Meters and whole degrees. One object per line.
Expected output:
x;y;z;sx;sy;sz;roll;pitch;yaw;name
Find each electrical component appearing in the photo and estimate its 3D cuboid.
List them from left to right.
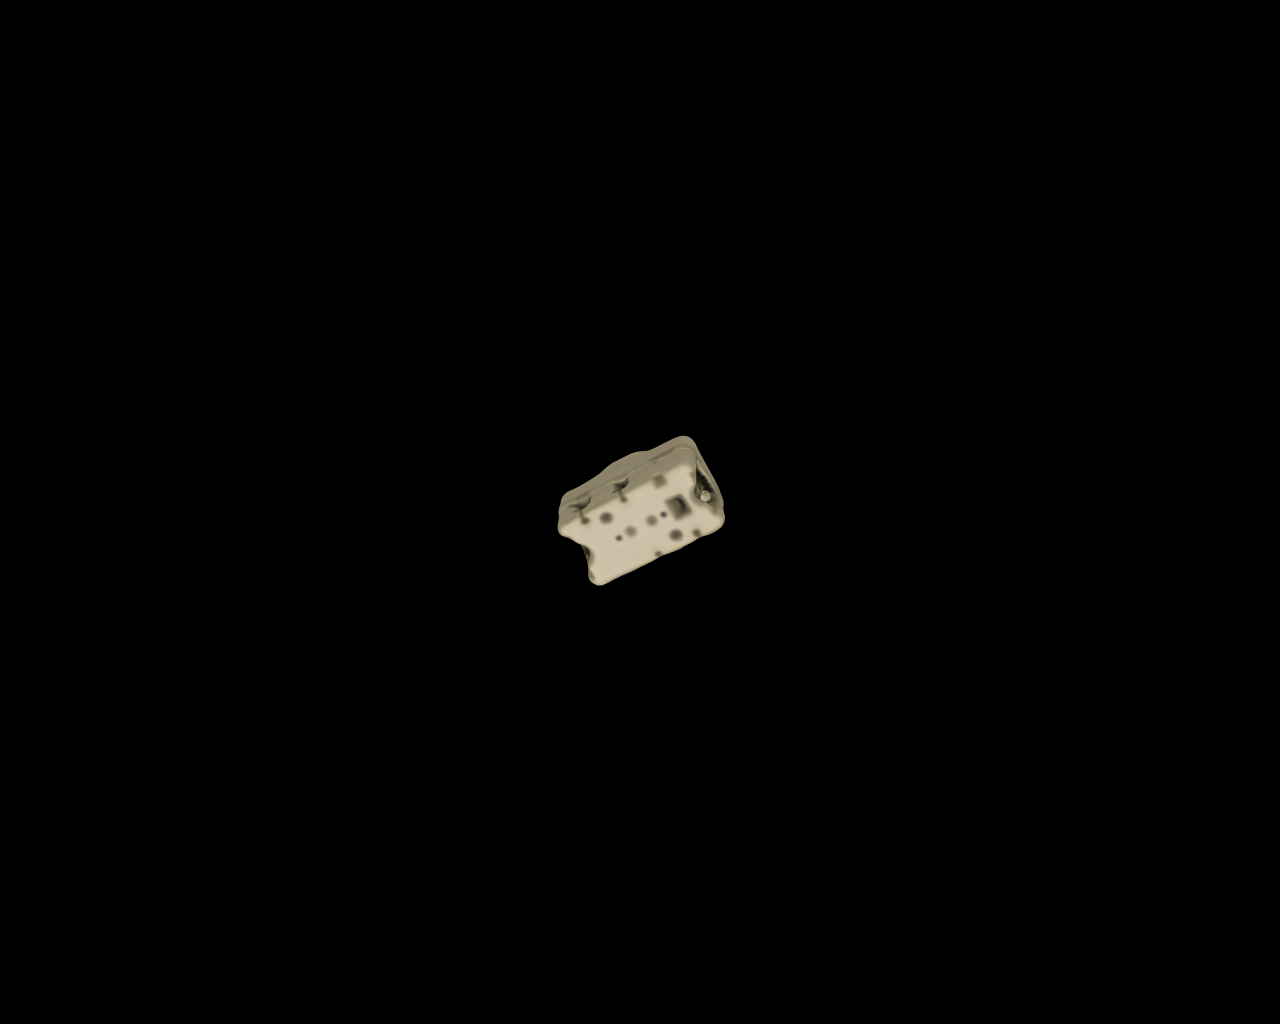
0.001;-0.003;0.650;0.089;0.050;0.056;-26;21;11;electrical component
